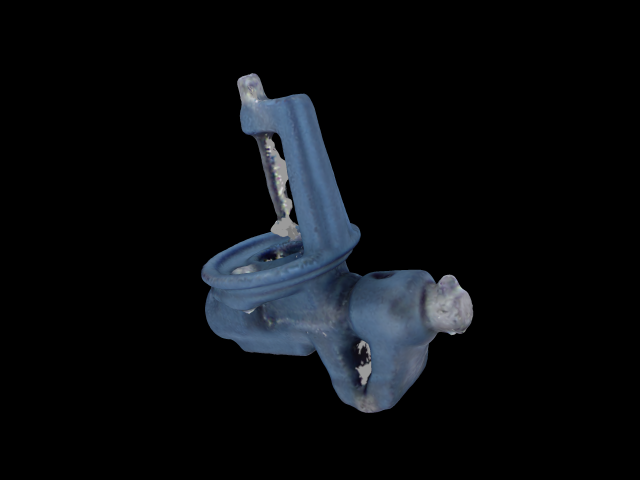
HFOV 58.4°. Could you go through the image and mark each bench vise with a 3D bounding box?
[{"bbox_3d":[0.007,-0.003,0.411,0.207,0.220,0.121,6,24,13],"label":"bench vise"}]
